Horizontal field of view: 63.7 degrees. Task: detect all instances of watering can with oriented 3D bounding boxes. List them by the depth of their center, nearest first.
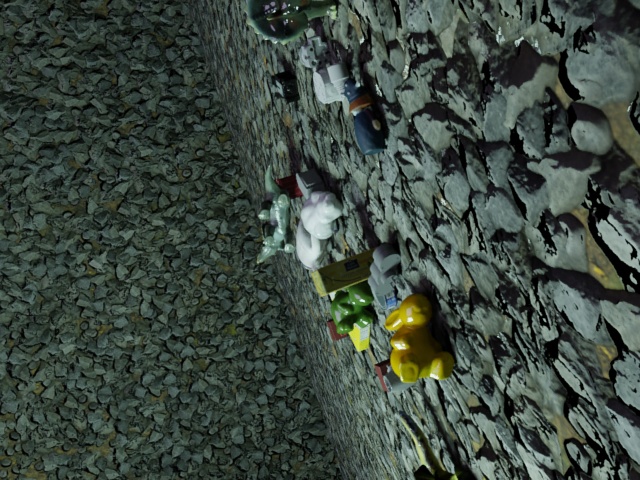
[{"bbox_3d":[-0.023,0.035,1.705,0.220,0.104,0.354,102,163,-64],"label":"watering can"}]

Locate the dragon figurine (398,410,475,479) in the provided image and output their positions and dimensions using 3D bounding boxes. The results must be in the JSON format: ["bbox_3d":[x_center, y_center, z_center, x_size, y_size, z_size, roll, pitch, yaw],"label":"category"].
[{"bbox_3d":[0.311,0.622,1.228,0.419,0.122,0.237,-121,9,-47],"label":"dragon figurine"}]

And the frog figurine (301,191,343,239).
[{"bbox_3d":[0.004,-0.074,1.474,0.158,0.123,0.138,86,-177,-84],"label":"frog figurine"}]
